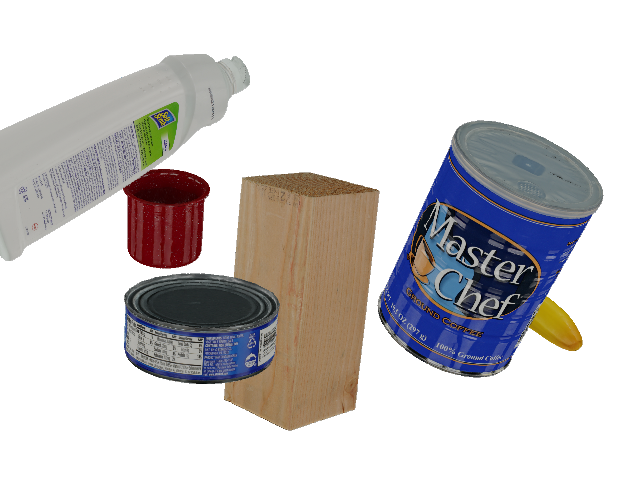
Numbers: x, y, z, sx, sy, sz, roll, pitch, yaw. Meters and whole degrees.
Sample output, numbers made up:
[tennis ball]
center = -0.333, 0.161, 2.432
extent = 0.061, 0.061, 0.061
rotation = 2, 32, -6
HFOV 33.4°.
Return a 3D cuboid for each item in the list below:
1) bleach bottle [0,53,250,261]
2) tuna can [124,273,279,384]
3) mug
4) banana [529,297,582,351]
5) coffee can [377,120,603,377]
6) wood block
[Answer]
[bleach bottle]
center = -0.168, -0.083, 0.883
extent = 0.250, 0.068, 0.103
rotation = -30, -29, -23
[tuna can]
center = -0.066, 0.048, 0.594
extent = 0.086, 0.034, 0.086
rotation = 4, 17, -2
[mug]
center = -0.174, -0.028, 1.169
extent = 0.093, 0.081, 0.117
rotation = -8, 31, -26
[banana]
center = 0.175, 0.063, 1.077
extent = 0.198, 0.069, 0.037
rotation = 14, -37, 26
[coffee can]
center = 0.110, 0.006, 0.714
extent = 0.102, 0.140, 0.103
rotation = 16, 32, -10
[wood block]
center = -0.019, 0.050, 0.953
extent = 0.090, 0.206, 0.090
rotation = 17, 18, 40
